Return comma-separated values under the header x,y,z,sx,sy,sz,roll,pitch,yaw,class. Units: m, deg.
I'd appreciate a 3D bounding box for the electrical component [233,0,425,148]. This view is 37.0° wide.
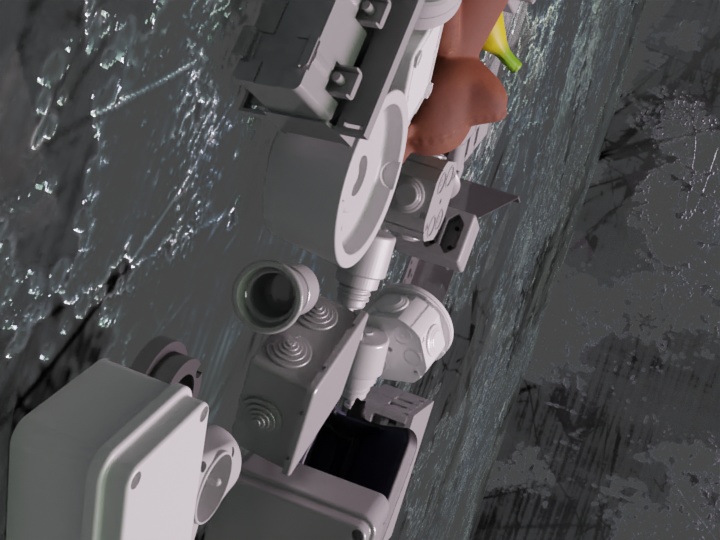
x,y,z,sx,sy,sz,roll,pitch,yaw,class
-0.013,-0.134,0.548,0.063,0.079,0.121,39,69,-58,electrical component

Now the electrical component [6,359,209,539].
x,y,z,sx,sy,sz,roll,pitch,yaw,class
-0.117,0.109,0.500,0.078,0.057,0.113,-45,150,-59,electrical component

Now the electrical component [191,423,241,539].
x,y,z,sx,sy,sz,roll,pitch,yaw,class
-0.104,0.129,0.593,0.077,0.044,0.079,-7,114,-74,electrical component

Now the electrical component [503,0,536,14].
x,y,z,sx,sy,sz,roll,pitch,yaw,class
0.138,-0.254,0.933,0.083,0.076,0.047,5,104,-75,electrical component

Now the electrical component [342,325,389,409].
x,y,z,sx,sy,sz,roll,pitch,yaw,class
-0.001,0.083,0.917,0.040,0.040,0.078,-42,147,-62,electrical component

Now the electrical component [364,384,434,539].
x,y,z,sx,sy,sz,roll,pitch,yaw,class
0.013,0.195,1.061,0.089,0.062,0.150,-9,116,-73,electrical component

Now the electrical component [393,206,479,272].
x,y,z,sx,sy,sz,roll,pitch,yaw,class
0.072,-0.028,0.993,0.076,0.066,0.047,52,58,-72,electrical component

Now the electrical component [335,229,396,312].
x,y,z,sx,sy,sz,roll,pitch,yaw,class
0.000,0.000,0.819,0.040,0.040,0.078,-21,128,-71,electrical component

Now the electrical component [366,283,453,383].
x,y,z,sx,sy,sz,roll,pitch,yaw,class
0.037,0.056,0.949,0.051,0.080,0.080,-46,152,-46,electrical component

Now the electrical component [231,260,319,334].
x,y,z,sx,sy,sz,roll,pitch,yaw,class
-0.049,0.014,0.664,0.065,0.044,0.044,-17,124,-78,electrical component

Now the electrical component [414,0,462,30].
x,y,z,sx,sy,sz,roll,pitch,yaw,class
0.038,-0.208,0.634,0.073,0.052,0.138,106,-11,-83,electrical component

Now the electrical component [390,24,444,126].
x,y,z,sx,sy,sz,roll,pitch,yaw,class
0.012,-0.128,0.679,0.096,0.061,0.061,101,14,-54,electrical component

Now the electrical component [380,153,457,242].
x,y,z,sx,sy,sz,roll,pitch,yaw,class
0.042,-0.063,0.872,0.080,0.051,0.080,19,90,-75,electrical component

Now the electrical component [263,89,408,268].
x,y,z,sx,sy,sz,roll,pitch,yaw,class
-0.019,-0.061,0.634,0.108,0.060,0.108,19,90,-75,electrical component

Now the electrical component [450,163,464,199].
x,y,z,sx,sy,sz,roll,pitch,yaw,class
0.071,-0.095,0.954,0.048,0.048,0.062,91,17,-50,electrical component

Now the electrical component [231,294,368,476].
x,y,z,sx,sy,sz,roll,pitch,yaw,class
-0.042,0.073,0.719,0.099,0.048,0.099,-54,166,-48,electrical component

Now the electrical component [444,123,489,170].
x,y,z,sx,sy,sz,roll,pitch,yaw,class
0.079,-0.133,0.920,0.089,0.050,0.055,-51,155,-53,electrical component

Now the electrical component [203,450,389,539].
x,y,z,sx,sy,sz,roll,pitch,yaw,class
-0.045,0.179,0.734,0.057,0.113,0.078,-31,137,-72,electrical component
